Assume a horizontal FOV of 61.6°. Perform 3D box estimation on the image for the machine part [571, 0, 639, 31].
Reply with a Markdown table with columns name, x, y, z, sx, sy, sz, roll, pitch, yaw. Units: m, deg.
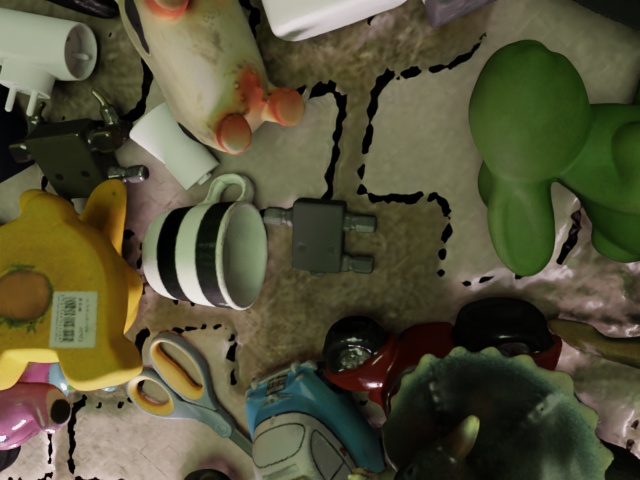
| name | x | y | z | sx | sy | sz | roll | pitch | yaw |
| --- | --- | --- | --- | --- | --- | --- | --- | --- | --- |
| machine part | 0.196 | -0.150 | 0.340 | 0.139 | 0.084 | 0.039 | 30 | 133 | 10 |

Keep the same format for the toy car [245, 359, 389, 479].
| name | x | y | z | sx | sy | sz | roll | pitch | yaw |
| --- | --- | --- | --- | --- | --- | --- | --- | --- | --- |
| toy car | -0.004 | 0.188 | 0.452 | 0.109 | 0.103 | 0.161 | -25 | 101 | 19 |

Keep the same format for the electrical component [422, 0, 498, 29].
| name | x | y | z | sx | sy | sz | roll | pitch | yaw |
| --- | --- | --- | --- | --- | --- | --- | --- | --- | --- |
| electrical component | 0.074 | -0.192 | 0.314 | 0.058 | 0.134 | 0.114 | -18 | 104 | 14 |

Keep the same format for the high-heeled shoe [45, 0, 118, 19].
| name | x | y | z | sx | sy | sz | roll | pitch | yaw |
| --- | --- | --- | --- | --- | --- | --- | --- | --- | --- |
| high-heeled shoe | -0.290 | -0.212 | 0.399 | 0.248 | 0.086 | 0.145 | 35 | 133 | -26 |

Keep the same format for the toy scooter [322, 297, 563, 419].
| name | x | y | z | sx | sy | sz | roll | pitch | yaw |
| --- | --- | --- | --- | --- | --- | --- | --- | --- | --- |
| toy scooter | 0.099 | 0.120 | 0.431 | 0.184 | 0.075 | 0.135 | -8 | 106 | 15 |

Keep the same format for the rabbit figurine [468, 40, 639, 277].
| name | x | y | z | sx | sy | sz | roll | pitch | yaw |
| --- | --- | --- | --- | --- | --- | --- | --- | --- | --- |
| rabbit figurine | 0.165 | -0.060 | 0.347 | 0.170 | 0.121 | 0.159 | 21 | 131 | -11 |

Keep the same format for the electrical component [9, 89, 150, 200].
| name | x | y | z | sx | sy | sz | roll | pitch | yaw |
| --- | --- | --- | --- | --- | --- | --- | --- | --- | --- |
| electrical component | -0.201 | -0.077 | 0.449 | 0.102 | 0.045 | 0.078 | -10 | 132 | 16 |

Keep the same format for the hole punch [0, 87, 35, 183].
| name | x | y | z | sx | sy | sz | roll | pitch | yaw |
| --- | --- | --- | --- | --- | --- | --- | --- | --- | --- |
| hole punch | -0.300 | -0.090 | 0.420 | 0.092 | 0.142 | 0.115 | 10 | 121 | 9 |

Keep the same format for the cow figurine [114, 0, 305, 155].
| name | x | y | z | sx | sy | sz | roll | pitch | yaw |
| --- | --- | --- | --- | --- | --- | --- | --- | --- | --- |
| cow figurine | -0.102 | -0.157 | 0.376 | 0.085 | 0.127 | 0.194 | -40 | 118 | -24 |

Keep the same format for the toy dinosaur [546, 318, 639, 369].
| name | x | y | z | sx | sy | sz | roll | pitch | yaw |
| --- | --- | --- | --- | --- | --- | --- | --- | --- | --- |
| toy dinosaur | 0.366 | 0.050 | 0.280 | 0.472 | 0.198 | 0.105 | -8 | 69 | 42 |

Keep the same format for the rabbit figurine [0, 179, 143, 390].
| name | x | y | z | sx | sy | sz | roll | pitch | yaw |
| --- | --- | --- | --- | --- | --- | --- | --- | --- | --- |
| rabbit figurine | -0.196 | 0.035 | 0.421 | 0.122 | 0.173 | 0.162 | -9 | 80 | -3 |

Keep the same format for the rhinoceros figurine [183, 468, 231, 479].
| name | x | y | z | sx | sy | sz | roll | pitch | yaw |
| --- | --- | --- | --- | --- | --- | --- | --- | --- | --- |
| rhinoceros figurine | -0.068 | 0.298 | 0.518 | 0.112 | 0.073 | 0.190 | -43 | 93 | 8 |

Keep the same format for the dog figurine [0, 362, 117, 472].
| name | x | y | z | sx | sy | sz | roll | pitch | yaw |
| --- | --- | --- | --- | --- | --- | --- | --- | --- | --- |
| dog figurine | -0.314 | 0.129 | 0.496 | 0.219 | 0.108 | 0.191 | -21 | 102 | 18 |

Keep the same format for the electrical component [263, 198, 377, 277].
| name | x | y | z | sx | sy | sz | roll | pitch | yaw |
| --- | --- | --- | --- | --- | --- | --- | --- | --- | --- |
| electrical component | -0.001 | -0.001 | 0.441 | 0.094 | 0.021 | 0.063 | 6 | 107 | 9 |

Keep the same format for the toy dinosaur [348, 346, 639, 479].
| name | x | y | z | sx | sy | sz | roll | pitch | yaw |
| --- | --- | --- | --- | --- | --- | --- | --- | --- | --- |
| toy dinosaur | 0.167 | 0.192 | 0.378 | 0.404 | 0.131 | 0.192 | 23 | 124 | -28 |
